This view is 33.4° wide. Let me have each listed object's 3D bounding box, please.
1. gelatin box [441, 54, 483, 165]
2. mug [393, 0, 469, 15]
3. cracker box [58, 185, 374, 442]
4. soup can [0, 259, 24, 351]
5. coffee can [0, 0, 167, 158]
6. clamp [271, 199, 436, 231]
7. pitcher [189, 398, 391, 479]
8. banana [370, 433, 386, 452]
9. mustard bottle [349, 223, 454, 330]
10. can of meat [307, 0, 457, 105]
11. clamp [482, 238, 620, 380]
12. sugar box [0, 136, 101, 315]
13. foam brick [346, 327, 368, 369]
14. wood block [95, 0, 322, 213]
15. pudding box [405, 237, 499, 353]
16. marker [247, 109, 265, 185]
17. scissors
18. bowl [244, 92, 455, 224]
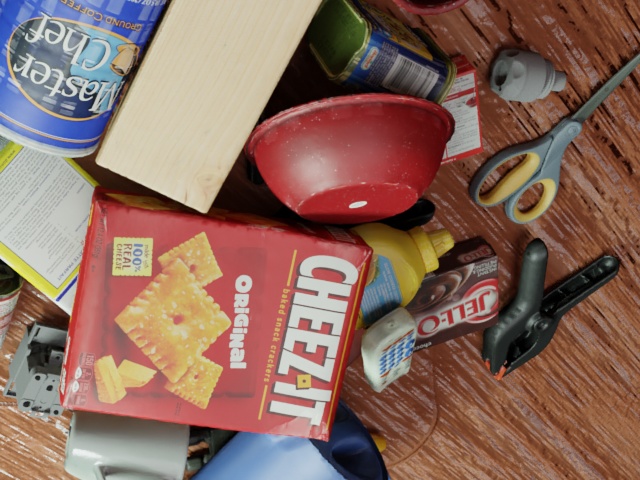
[{"bbox_3d":[0.097,-0.105,0.905,0.073,0.030,0.089,-19,130,-7],"label":"gelatin box"},{"bbox_3d":[0.062,-0.224,0.774,0.117,0.081,0.093,7,121,-25],"label":"mug"},{"bbox_3d":[-0.082,0.059,0.824,0.213,0.072,0.164,10,101,-13],"label":"cracker box"},{"bbox_3d":[-0.284,0.064,0.856,0.068,0.068,0.102,11,120,-27],"label":"soup can"},{"bbox_3d":[-0.172,-0.142,0.730,0.102,0.103,0.140,18,116,-30],"label":"coffee can"},{"bbox_3d":[-0.006,0.001,0.937,0.164,0.036,0.210,30,108,-35],"label":"clamp"},{"bbox_3d":[-0.056,0.256,1.017,0.243,0.145,0.149,-42,88,16],"label":"pitcher"},{"bbox_3d":[-0.027,0.242,1.104,0.198,0.037,0.069,-29,147,3],"label":"banana"},{"bbox_3d":[0.026,0.036,0.913,0.191,0.058,0.096,-24,130,-4],"label":"mustard bottle"},{"bbox_3d":[0.044,-0.141,0.815,0.083,0.102,0.057,22,113,-29],"label":"can of meat"},{"bbox_3d":[0.210,0.067,1.065,0.120,0.039,0.172,24,113,-32],"label":"clamp"},{"bbox_3d":[-0.202,-0.006,0.835,0.093,0.048,0.176,-52,132,-14],"label":"sugar box"},{"bbox_3d":[0.004,0.091,0.996,0.078,0.051,0.053,-45,126,13],"label":"foam brick"},{"bbox_3d":[-0.073,-0.138,0.767,0.090,0.090,0.206,25,113,-14],"label":"wood block"},{"bbox_3d":[0.115,0.055,1.020,0.113,0.039,0.090,-16,129,-9],"label":"pudding box"},{"bbox_3d":[-0.053,-0.097,0.861,0.020,0.020,0.121,-12,127,-13],"label":"marker"},{"bbox_3d":[0.229,-0.086,0.979,0.202,0.016,0.096,-34,130,5],"label":"scissors"},{"bbox_3d":[0.025,-0.052,0.801,0.162,0.055,0.162,-5,163,-2],"label":"bowl"}]
